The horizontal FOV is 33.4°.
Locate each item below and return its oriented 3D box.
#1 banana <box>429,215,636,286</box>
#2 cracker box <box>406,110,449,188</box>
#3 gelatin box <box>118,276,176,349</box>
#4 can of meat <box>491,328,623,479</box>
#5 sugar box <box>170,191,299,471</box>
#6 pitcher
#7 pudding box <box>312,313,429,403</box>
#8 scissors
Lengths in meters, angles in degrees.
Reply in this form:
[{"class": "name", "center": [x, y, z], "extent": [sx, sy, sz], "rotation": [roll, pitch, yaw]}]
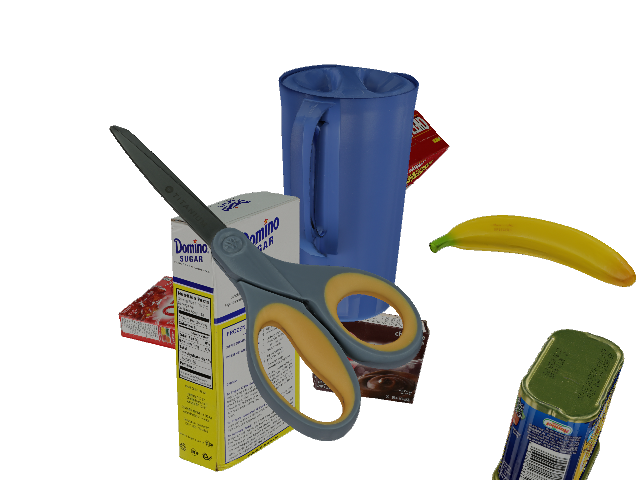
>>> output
[{"class": "banana", "center": [0.210, 0.007, 1.039], "extent": [0.198, 0.037, 0.069], "rotation": [9, 47, 23]}, {"class": "cracker box", "center": [0.032, -0.050, 1.263], "extent": [0.214, 0.072, 0.163], "rotation": [-46, -9, 34]}, {"class": "gelatin box", "center": [-0.147, 0.071, 1.071], "extent": [0.073, 0.030, 0.089], "rotation": [11, 29, 24]}, {"class": "can of meat", "center": [0.160, 0.118, 0.714], "extent": [0.057, 0.084, 0.102], "rotation": [20, 34, 20]}, {"class": "sugar box", "center": [-0.056, 0.060, 0.736], "extent": [0.048, 0.176, 0.093], "rotation": [11, 20, 35]}, {"class": "pitcher", "center": [0.019, -0.043, 1.047], "extent": [0.149, 0.243, 0.145], "rotation": [-7, 24, -21]}, {"class": "pudding box", "center": [0.054, 0.123, 1.159], "extent": [0.113, 0.090, 0.039], "rotation": [8, 23, -6]}, {"class": "scissors", "center": [-0.023, 0.004, 0.531], "extent": [0.096, 0.202, 0.016], "rotation": [-20, -27, -19]}]
